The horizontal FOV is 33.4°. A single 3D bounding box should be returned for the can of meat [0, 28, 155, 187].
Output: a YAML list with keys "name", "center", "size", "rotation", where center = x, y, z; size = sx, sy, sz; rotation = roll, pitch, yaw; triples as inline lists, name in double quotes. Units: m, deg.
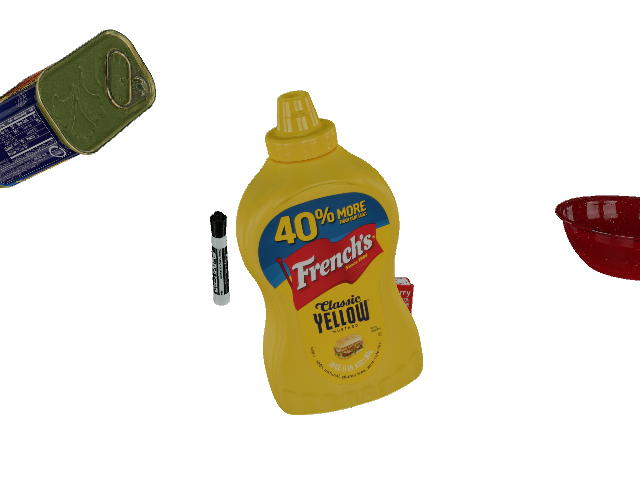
- name: "can of meat"
  center: [-0.169, -0.084, 0.689]
  size: [0.084, 0.057, 0.102]
  rotation: [-19, 21, 34]

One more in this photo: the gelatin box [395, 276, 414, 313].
- name: "gelatin box"
  center: [0.027, 0.066, 0.858]
  size: [0.089, 0.073, 0.030]
  rotation: [3, 13, -7]

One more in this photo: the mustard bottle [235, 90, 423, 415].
- name: "mustard bottle"
  center: [0.001, 0.005, 0.633]
  size: [0.096, 0.191, 0.058]
  rotation: [-14, 22, -8]

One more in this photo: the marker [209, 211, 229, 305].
- name: "marker"
  center: [-0.114, 0.020, 1.212]
  size: [0.020, 0.121, 0.020]
  rotation: [1, 33, -1]

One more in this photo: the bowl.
- name: "bowl"
  center: [0.315, 0.000, 1.068]
  size: [0.162, 0.055, 0.162]
  rotation: [1, 17, -1]
